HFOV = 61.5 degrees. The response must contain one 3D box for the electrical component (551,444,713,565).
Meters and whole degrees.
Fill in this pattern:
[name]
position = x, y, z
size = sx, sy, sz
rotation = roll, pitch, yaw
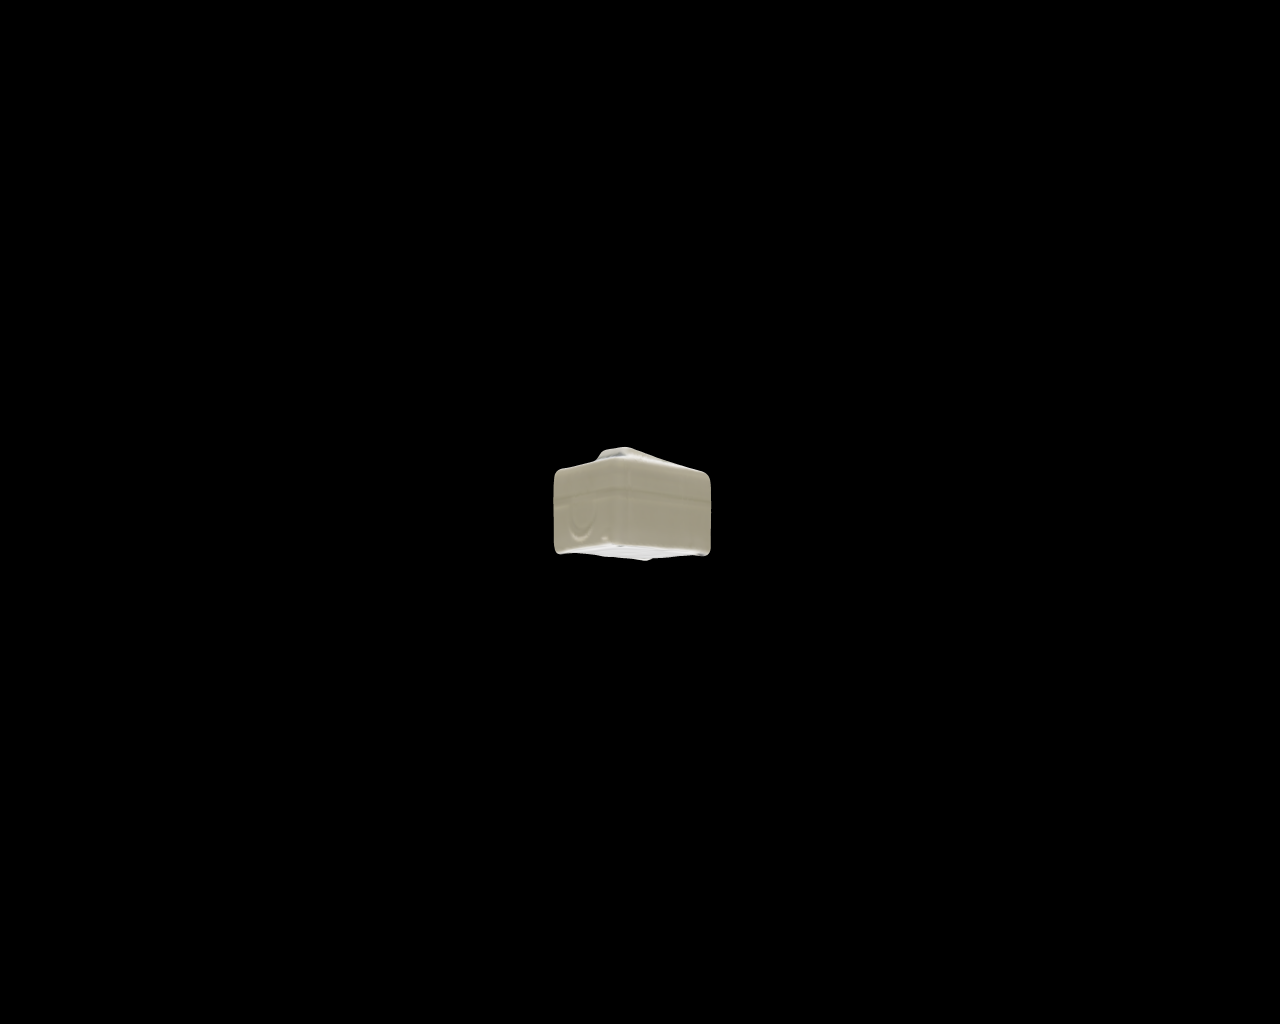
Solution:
[electrical component]
position = 0.001, -0.003, 0.650
size = 0.096, 0.061, 0.061
rotation = 8, -11, -43
